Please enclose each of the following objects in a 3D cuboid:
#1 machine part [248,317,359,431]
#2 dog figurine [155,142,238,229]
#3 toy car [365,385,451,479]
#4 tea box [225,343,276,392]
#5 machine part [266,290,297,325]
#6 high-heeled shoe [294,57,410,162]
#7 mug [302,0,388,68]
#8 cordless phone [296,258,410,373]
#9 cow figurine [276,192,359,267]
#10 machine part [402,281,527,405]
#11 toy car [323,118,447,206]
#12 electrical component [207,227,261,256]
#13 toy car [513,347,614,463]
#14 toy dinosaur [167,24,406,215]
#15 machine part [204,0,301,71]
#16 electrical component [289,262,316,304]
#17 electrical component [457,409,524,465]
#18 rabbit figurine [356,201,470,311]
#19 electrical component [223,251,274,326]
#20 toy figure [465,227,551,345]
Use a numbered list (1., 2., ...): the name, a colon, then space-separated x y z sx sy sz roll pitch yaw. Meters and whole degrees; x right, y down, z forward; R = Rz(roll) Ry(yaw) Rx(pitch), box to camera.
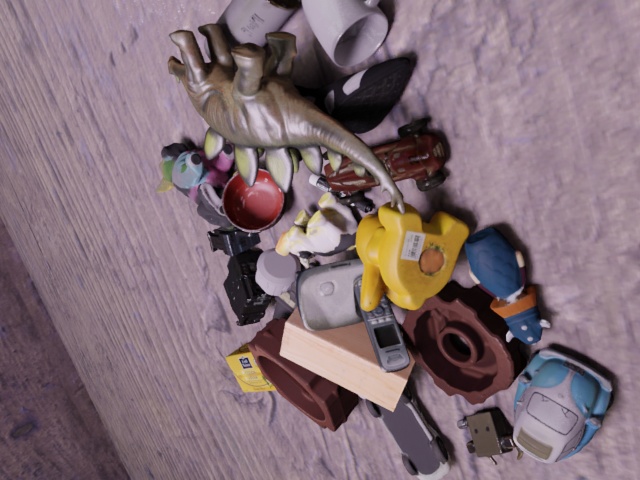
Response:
1. machine part: -0.029 0.250 1.014 0.202 0.087 0.200 30 150 33
2. dog figurine: -0.236 -0.105 1.043 0.219 0.108 0.191 -8 110 53
3. toy car: 0.149 0.318 0.919 0.073 0.056 0.201 -34 86 16
4. tea box: -0.129 0.277 1.192 0.170 0.068 0.098 -26 94 52
5. machine part: -0.072 0.137 1.070 0.084 0.039 0.138 31 131 19
6. high-heeled shoe: 0.016 -0.214 0.752 0.249 0.086 0.145 -31 62 36
7. mug: 0.027 -0.290 0.666 0.107 0.081 0.109 55 142 20
8. cordless phone: 0.048 0.123 0.814 0.088 0.147 0.184 106 150 -55
9. cow figurine: -0.002 -0.004 0.881 0.098 0.068 0.167 36 146 -16
10. machine part: 0.203 0.145 0.767 0.180 0.056 0.179 27 131 35
11. toy car: 0.079 -0.101 0.739 0.202 0.053 0.089 -8 110 42
12. electrical component: -0.156 -0.004 1.042 0.119 0.075 0.047 7 117 41
13. toy car: 0.291 0.226 0.686 0.109 0.103 0.161 31 131 31
14. toy dinosaur: -0.074 -0.172 0.721 0.472 0.105 0.198 30 137 37
15. machine part: -0.101 -0.318 0.784 0.243 0.079 0.079 -24 95 51
16. electrical component: -0.029 0.086 0.968 0.021 0.063 0.093 34 135 28
17. electrical component: 0.261 0.297 0.812 0.102 0.045 0.078 -48 48 47
18. rabbit figurine: 0.108 0.020 0.750 0.173 0.122 0.162 -148 60 -61
19. electrical component: -0.147 0.087 1.072 0.134 0.058 0.114 64 144 31
20. toy figure: 0.238 0.059 0.676 0.064 0.058 0.154 -18 104 56
